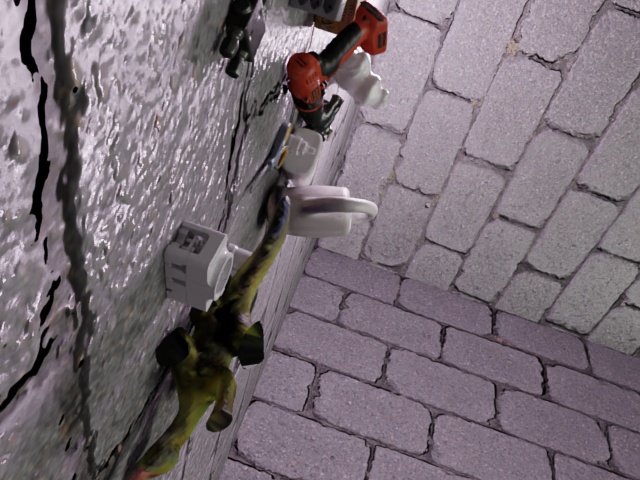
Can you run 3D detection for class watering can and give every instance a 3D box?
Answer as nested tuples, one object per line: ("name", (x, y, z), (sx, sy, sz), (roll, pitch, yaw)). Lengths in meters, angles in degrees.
("watering can", (0.003, -0.054, 1.080), (0.346, 0.224, 0.104), (71, 20, -87))

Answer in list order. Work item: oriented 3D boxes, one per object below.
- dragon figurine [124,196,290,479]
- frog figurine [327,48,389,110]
("dragon figurine", (-0.145, 0.145, 0.736), (0.418, 0.122, 0.238), (-63, -176, -28))
("frog figurine", (0.087, -0.371, 1.165), (0.134, 0.159, 0.125), (104, 4, -63))
